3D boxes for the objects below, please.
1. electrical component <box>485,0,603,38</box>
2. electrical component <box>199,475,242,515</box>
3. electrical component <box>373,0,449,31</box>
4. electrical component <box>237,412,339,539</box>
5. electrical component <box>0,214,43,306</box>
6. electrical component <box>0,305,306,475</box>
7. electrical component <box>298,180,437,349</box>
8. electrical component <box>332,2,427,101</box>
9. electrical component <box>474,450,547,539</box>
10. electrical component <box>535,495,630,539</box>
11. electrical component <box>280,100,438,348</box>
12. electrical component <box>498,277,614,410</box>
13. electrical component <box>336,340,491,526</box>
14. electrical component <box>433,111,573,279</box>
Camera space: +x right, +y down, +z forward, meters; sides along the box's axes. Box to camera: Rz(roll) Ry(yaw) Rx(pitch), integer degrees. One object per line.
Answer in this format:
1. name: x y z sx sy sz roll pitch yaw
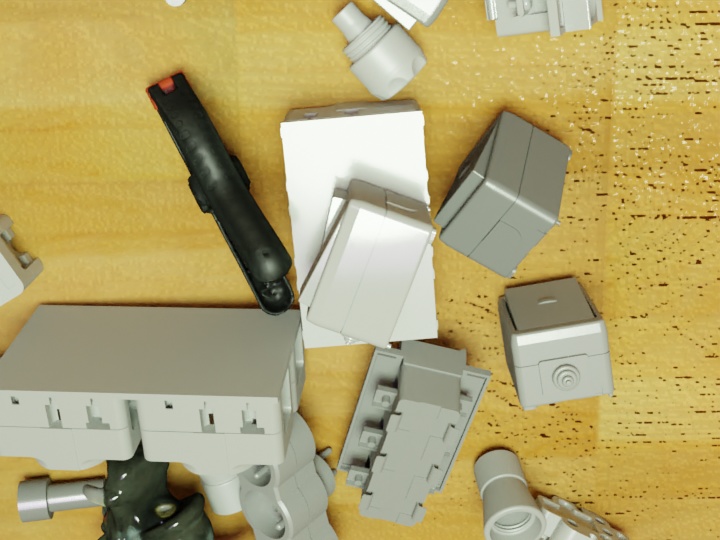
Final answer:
1. electrical component: 0.108 -0.207 0.658 0.063 0.079 0.121 -3 108 23
2. electrical component: -0.100 0.143 0.775 0.044 0.044 0.065 -16 111 5
3. electrical component: 0.015 -0.195 0.663 0.096 0.061 0.061 32 104 -9
4. electrical component: -0.043 0.155 0.770 0.052 0.074 0.138 7 118 41
5. electrical component: -0.270 0.010 0.726 0.089 0.055 0.050 -30 104 8
6. electrical component: -0.136 0.077 0.710 0.186 0.105 0.060 1 118 6
7. electrical component: 0.000 0.000 0.655 0.061 0.061 0.096 19 106 -6
8. electrical component: 0.009 -0.143 0.688 0.043 0.043 0.062 -42 101 11
9. electrical component: 0.104 0.161 0.768 0.044 0.065 0.044 -4 125 -5
10. electrical component: 0.152 0.208 0.787 0.078 0.058 0.057 26 102 -8
11. electrical component: 0.001 -0.032 0.712 0.089 0.061 0.150 -5 107 1
12. electrical component: 0.130 0.048 0.718 0.062 0.096 0.061 -10 107 3
13. electrical component: 0.034 0.113 0.734 0.079 0.063 0.121 13 128 -4
14. electrical component: 0.092 -0.055 0.693 0.061 0.096 0.061 29 133 -9
